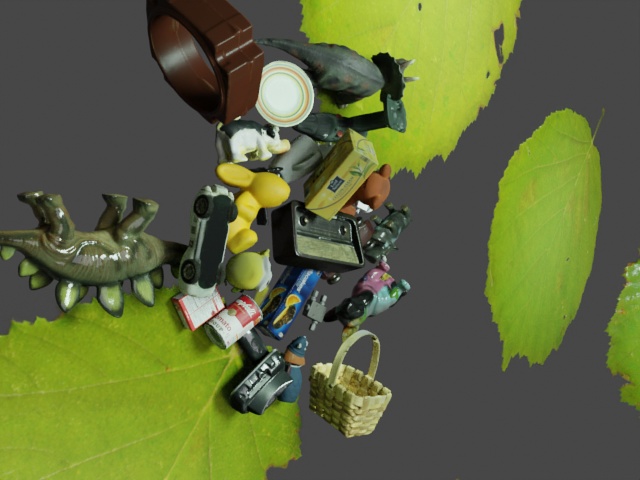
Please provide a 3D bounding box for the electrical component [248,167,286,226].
[{"bbox_3d":[-0.111,-0.093,1.126,0.048,0.075,0.119,-17,104,-43],"label":"electrical component"}]

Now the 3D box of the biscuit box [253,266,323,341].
[{"bbox_3d":[-0.070,0.123,1.214,0.062,0.059,0.202,51,61,-38],"label":"biscuit box"}]

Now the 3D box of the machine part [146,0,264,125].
[{"bbox_3d":[-0.195,-0.307,0.893,0.201,0.201,0.087,44,62,9],"label":"machine part"}]

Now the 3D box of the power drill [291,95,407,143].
[{"bbox_3d":[0.076,-0.260,1.199,0.232,0.207,0.086,-3,82,-57],"label":"power drill"}]

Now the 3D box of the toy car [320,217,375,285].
[{"bbox_3d":[0.061,0.023,1.338,0.202,0.053,0.089,-44,115,-27],"label":"toy car"}]

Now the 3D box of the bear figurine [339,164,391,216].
[{"bbox_3d":[0.100,-0.115,1.253,0.132,0.196,0.120,22,78,-47],"label":"bear figurine"}]

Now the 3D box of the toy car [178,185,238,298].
[{"bbox_3d":[-0.199,0.002,0.949,0.073,0.056,0.201,11,89,-52],"label":"toy car"}]

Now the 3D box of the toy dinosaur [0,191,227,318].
[{"bbox_3d":[-0.341,0.022,0.895,0.471,0.105,0.198,2,100,-43],"label":"toy dinosaur"}]

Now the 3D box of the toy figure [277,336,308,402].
[{"bbox_3d":[-0.065,0.297,1.248,0.058,0.064,0.154,12,81,-9],"label":"toy figure"}]

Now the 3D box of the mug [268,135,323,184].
[{"bbox_3d":[-0.051,-0.164,1.160,0.107,0.110,0.080,-40,123,-22],"label":"mug"}]

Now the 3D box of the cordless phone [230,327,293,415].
[{"bbox_3d":[-0.156,0.266,1.149,0.146,0.089,0.184,-42,112,-32],"label":"cordless phone"}]

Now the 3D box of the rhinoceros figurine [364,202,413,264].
[{"bbox_3d":[0.179,-0.018,1.446,0.190,0.073,0.111,-49,139,-31],"label":"rhinoceros figurine"}]

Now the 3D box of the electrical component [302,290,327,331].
[{"bbox_3d":[-0.014,0.172,1.306,0.063,0.021,0.094,33,74,-44],"label":"electrical component"}]

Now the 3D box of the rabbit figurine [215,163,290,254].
[{"bbox_3d":[-0.146,-0.075,1.052,0.173,0.122,0.162,-35,87,-3],"label":"rabbit figurine"}]

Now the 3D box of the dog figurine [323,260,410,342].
[{"bbox_3d":[0.113,0.162,1.376,0.219,0.108,0.191,-40,167,-10],"label":"dog figurine"}]

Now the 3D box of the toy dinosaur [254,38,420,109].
[{"bbox_3d":[0.056,-0.369,1.171,0.404,0.192,0.131,-2,95,-47],"label":"toy dinosaur"}]

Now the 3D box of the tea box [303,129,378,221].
[{"bbox_3d":[0.040,-0.136,1.125,0.068,0.169,0.098,28,32,-25],"label":"tea box"}]

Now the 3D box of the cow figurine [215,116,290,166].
[{"bbox_3d":[-0.136,-0.207,1.091,0.167,0.068,0.098,-21,102,-44],"label":"cow figurine"}]

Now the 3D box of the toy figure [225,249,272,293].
[{"bbox_3d":[-0.145,0.065,1.051,0.089,0.180,0.082,-11,91,-16],"label":"toy figure"}]

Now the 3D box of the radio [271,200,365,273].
[{"bbox_3d":[-0.002,-0.004,1.188,0.229,0.073,0.131,13,64,-47],"label":"radio"}]
